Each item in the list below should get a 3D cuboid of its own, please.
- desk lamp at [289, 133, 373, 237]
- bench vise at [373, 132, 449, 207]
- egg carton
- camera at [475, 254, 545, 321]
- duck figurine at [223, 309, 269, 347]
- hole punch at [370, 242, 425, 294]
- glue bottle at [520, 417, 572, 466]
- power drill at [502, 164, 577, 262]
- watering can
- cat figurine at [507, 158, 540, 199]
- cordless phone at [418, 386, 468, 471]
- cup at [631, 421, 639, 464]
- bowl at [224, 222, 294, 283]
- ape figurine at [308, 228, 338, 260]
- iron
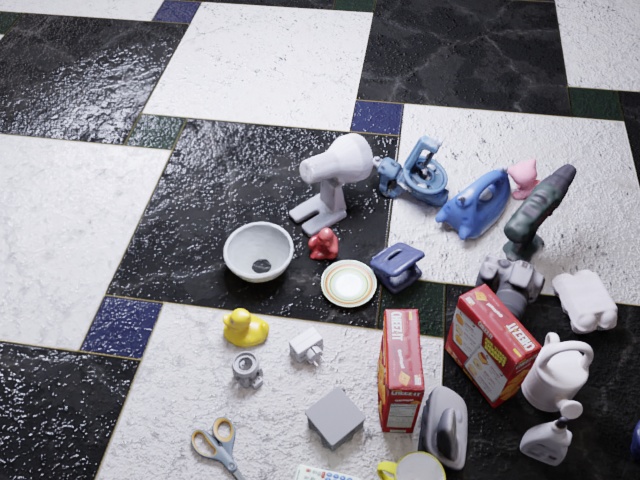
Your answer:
[{"bbox_3d":[0.026,-0.143,1.422,0.203,0.214,0.117,-33,58,-21],"label":"desk lamp"},{"bbox_3d":[0.229,-0.179,1.440,0.207,0.220,0.121,4,52,5],"label":"bench vise"},{"bbox_3d":[0.589,0.137,1.277,0.107,0.069,0.150,-10,52,-6],"label":"egg carton"},{"bbox_3d":[0.418,0.112,1.283,0.143,0.101,0.137,21,56,17],"label":"camera"},{"bbox_3d":[-0.165,0.184,1.255,0.104,0.086,0.077,4,52,5],"label":"duck figurine"},{"bbox_3d":[0.178,0.054,1.342,0.109,0.091,0.100,-33,58,-22],"label":"hole punch"},{"bbox_3d":[0.422,0.359,1.044,0.078,0.173,0.037,20,55,17],"label":"glue bottle"},{"bbox_3d":[0.502,-0.049,1.337,0.075,0.208,0.230,36,61,26],"label":"power drill"},{"bbox_3d":[0.467,0.258,1.108,0.101,0.194,0.172,-16,53,-10],"label":"watering can"},{"bbox_3d":[0.545,-0.155,1.475,0.127,0.118,0.067,24,57,20],"label":"cat figurine"},{"bbox_3d":[0.239,0.332,1.063,0.094,0.185,0.147,6,53,7],"label":"cordless phone"},{"bbox_3d":[0.624,0.374,1.076,0.091,0.095,0.118,10,53,10],"label":"cup"},{"bbox_3d":[-0.144,0.042,1.372,0.167,0.075,0.167,-1,52,1],"label":"bowl"},{"bbox_3d":[0.013,0.005,1.385,0.076,0.092,0.077,-37,59,-24],"label":"ape figurine"},{"bbox_3d":[0.410,-0.119,1.437,0.259,0.141,0.118,-38,60,-24],"label":"iron"}]
